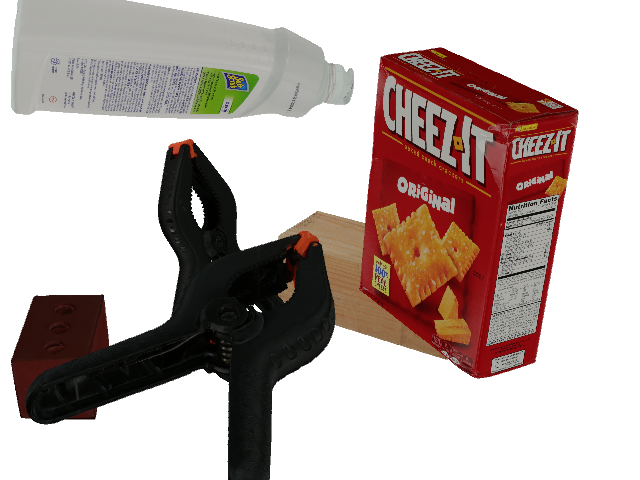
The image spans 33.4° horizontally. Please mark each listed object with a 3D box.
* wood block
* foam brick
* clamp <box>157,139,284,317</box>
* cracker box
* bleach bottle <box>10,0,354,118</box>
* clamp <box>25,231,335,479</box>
[{"bbox_3d":[0.063,0.045,1.150,0.206,0.091,0.090,16,28,27],"label":"wood block"},{"bbox_3d":[-0.179,0.080,0.743,0.053,0.051,0.078,0,31,-3],"label":"foam brick"},{"bbox_3d":[-0.103,0.006,1.037,0.036,0.210,0.164,-9,1,37],"label":"clamp"},{"bbox_3d":[0.106,-0.024,0.837,0.072,0.214,0.164,-13,31,-29],"label":"cracker box"},{"bbox_3d":[-0.101,-0.128,0.804,0.250,0.068,0.103,6,-28,-14],"label":"bleach bottle"},{"bbox_3d":[-0.038,0.055,0.503,0.120,0.039,0.171,30,48,24],"label":"clamp"}]
